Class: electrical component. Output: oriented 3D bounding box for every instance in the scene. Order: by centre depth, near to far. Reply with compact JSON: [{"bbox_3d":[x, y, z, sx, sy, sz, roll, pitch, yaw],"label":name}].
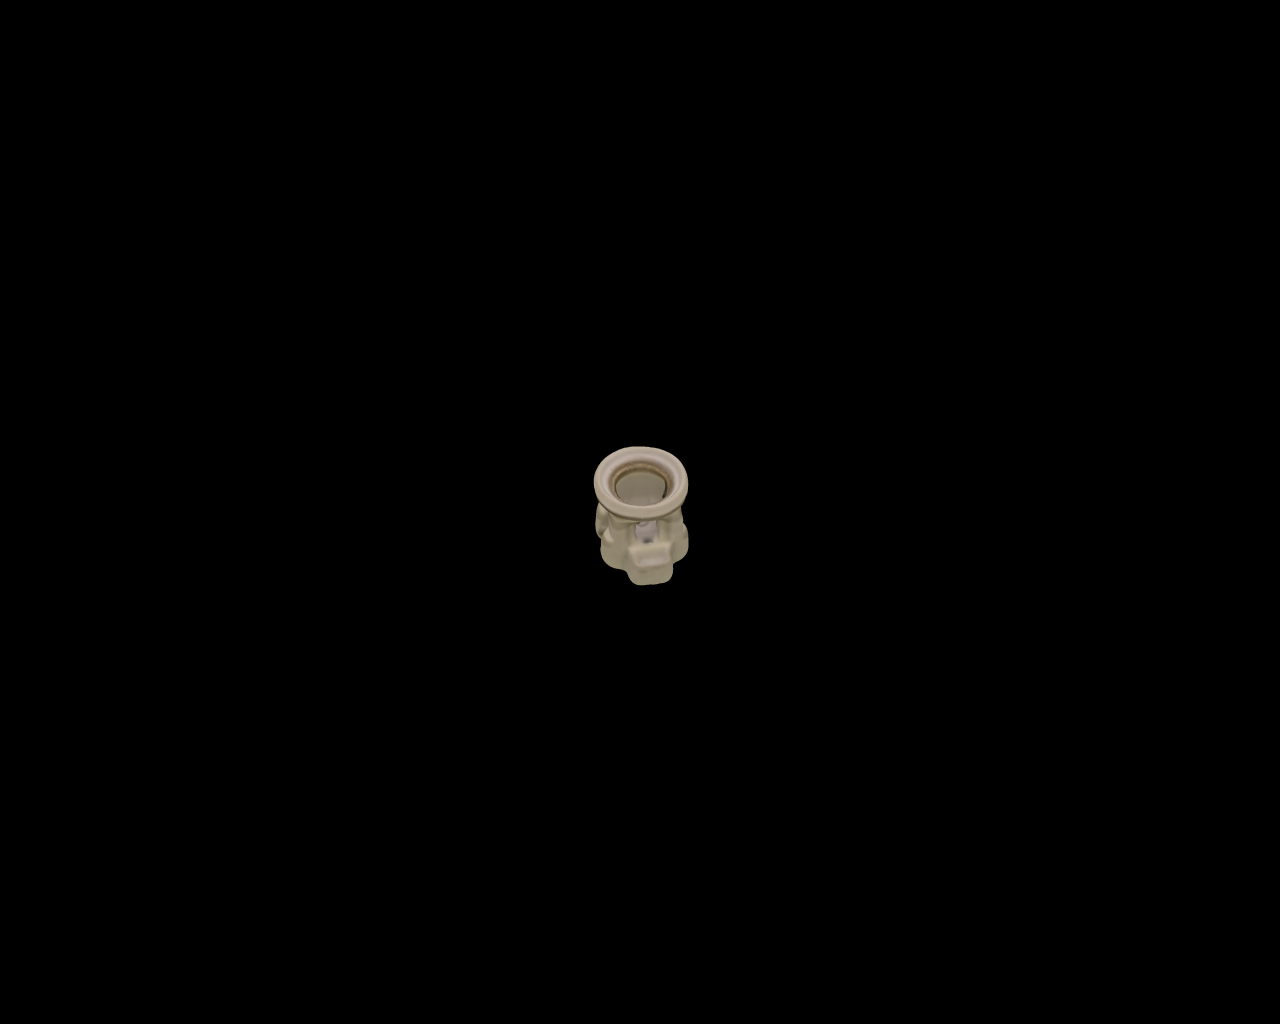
[{"bbox_3d":[0.001,-0.003,0.650,0.058,0.078,0.056,-7,-43,-7],"label":"electrical component"}]
